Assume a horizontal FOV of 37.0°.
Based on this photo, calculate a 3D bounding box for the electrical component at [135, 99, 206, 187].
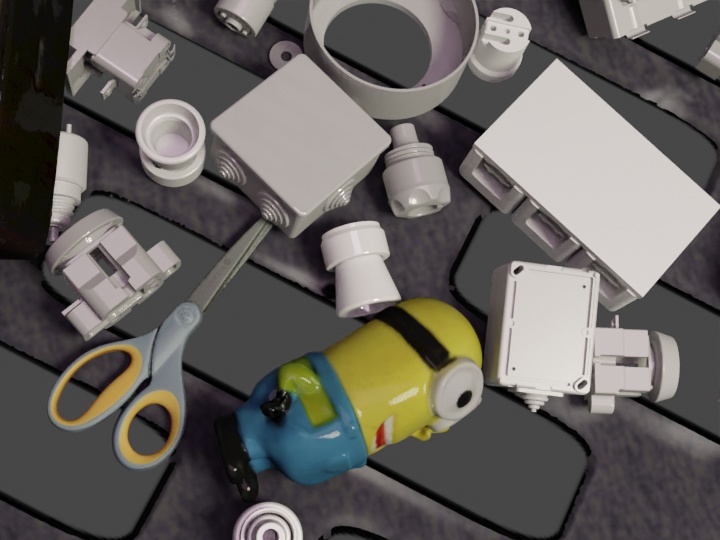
[{"bbox_3d":[-0.125,-0.083,0.717,0.045,0.055,0.045,2,76,-7],"label":"electrical component"}]

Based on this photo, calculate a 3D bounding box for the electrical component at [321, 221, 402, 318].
[{"bbox_3d":[0.000,0.000,0.719,0.045,0.045,0.055,-11,78,-10],"label":"electrical component"}]

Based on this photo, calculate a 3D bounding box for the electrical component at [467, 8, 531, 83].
[{"bbox_3d":[0.100,-0.162,0.771,0.040,0.046,0.040,2,76,-7],"label":"electrical component"}]

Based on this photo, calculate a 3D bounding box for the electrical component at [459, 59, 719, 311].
[{"bbox_3d":[0.155,-0.056,0.744,0.150,0.061,0.089,43,75,4],"label":"electrical component"}]

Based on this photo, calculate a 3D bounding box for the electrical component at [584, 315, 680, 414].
[{"bbox_3d":[0.183,0.065,0.728,0.055,0.048,0.066,2,76,0],"label":"electrical component"}]

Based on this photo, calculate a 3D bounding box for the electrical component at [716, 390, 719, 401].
[{"bbox_3d":[0.279,0.073,0.732,0.048,0.055,0.066,27,74,0],"label":"electrical component"}]

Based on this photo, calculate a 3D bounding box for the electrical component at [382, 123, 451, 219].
[{"bbox_3d":[0.036,-0.070,0.742,0.043,0.043,0.062,-11,77,-10],"label":"electrical component"}]

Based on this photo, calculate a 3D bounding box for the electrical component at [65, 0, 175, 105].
[{"bbox_3d":[-0.165,-0.150,0.736,0.064,0.042,0.081,34,75,-2],"label":"electrical component"}]

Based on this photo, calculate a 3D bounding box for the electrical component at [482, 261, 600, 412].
[{"bbox_3d":[0.118,0.046,0.718,0.062,0.061,0.096,7,83,-6],"label":"electrical component"}]

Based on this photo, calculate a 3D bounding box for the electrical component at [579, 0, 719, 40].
[{"bbox_3d":[0.220,-0.217,0.788,0.121,0.079,0.063,-24,110,-13],"label":"electrical component"}]

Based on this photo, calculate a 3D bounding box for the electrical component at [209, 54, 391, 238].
[{"bbox_3d":[-0.043,-0.082,0.725,0.100,0.048,0.100,45,66,7],"label":"electrical component"}]

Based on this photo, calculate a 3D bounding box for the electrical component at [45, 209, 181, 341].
[{"bbox_3d":[-0.164,-0.002,0.692,0.078,0.058,0.057,-40,87,-15],"label":"electrical component"}]

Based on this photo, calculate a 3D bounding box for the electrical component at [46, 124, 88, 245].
[{"bbox_3d":[-0.201,-0.055,0.708,0.040,0.040,0.078,1,76,-7],"label":"electrical component"}]

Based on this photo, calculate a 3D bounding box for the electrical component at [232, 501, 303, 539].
[{"bbox_3d":[-0.056,0.164,0.662,0.043,0.062,0.043,2,76,-7],"label":"electrical component"}]

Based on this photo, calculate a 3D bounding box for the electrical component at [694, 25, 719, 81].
[{"bbox_3d":[0.293,-0.166,0.793,0.057,0.058,0.078,34,74,4],"label":"electrical component"}]

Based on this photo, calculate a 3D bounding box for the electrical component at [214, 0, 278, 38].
[{"bbox_3d":[-0.074,-0.198,0.761,0.044,0.044,0.065,30,79,0],"label":"electrical component"}]
